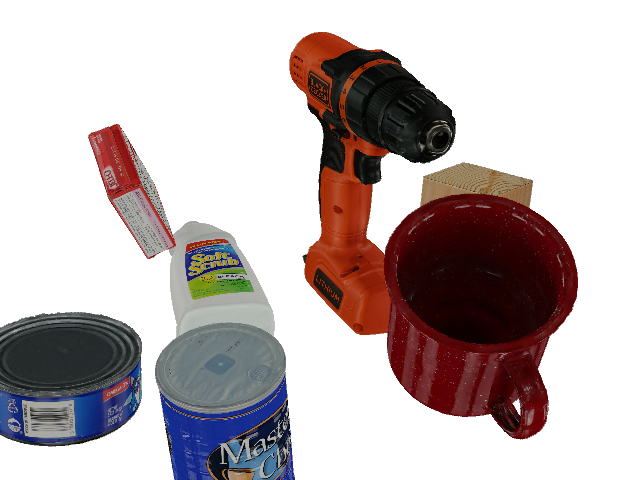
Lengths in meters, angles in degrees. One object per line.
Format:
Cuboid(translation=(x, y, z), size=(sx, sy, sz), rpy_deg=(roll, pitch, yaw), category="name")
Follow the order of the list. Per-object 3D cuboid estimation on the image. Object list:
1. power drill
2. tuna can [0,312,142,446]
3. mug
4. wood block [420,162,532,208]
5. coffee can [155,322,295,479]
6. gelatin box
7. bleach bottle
Cuboid(translation=(0.034, -0.034, 0.720), size=(0.057, 0.188, 0.185), rpy_deg=(-10, 28, -20), category="power drill")
Cuboid(translation=(-0.137, 0.072, 0.564), size=(0.086, 0.034, 0.086), rpy_deg=(2, 24, -1), category="tuna can")
Cuboid(translation=(0.081, 0.046, 0.535), size=(0.093, 0.117, 0.081), rpy_deg=(-19, -33, -14), category="mug")
Cuboid(translation=(0.162, 0.030, 1.170), size=(0.090, 0.206, 0.090), rpy_deg=(19, 24, 34), category="wood block")
Cuboid(translation=(-0.075, 0.153, 0.871), size=(0.103, 0.140, 0.103), rpy_deg=(-2, 34, 1), category="coffee can")
Cuboid(translation=(-0.153, -0.039, 0.864), size=(0.030, 0.073, 0.089), rpy_deg=(-25, -37, -1), category="gelatin box")
Cuboid(translation=(-0.126, 0.042, 1.166), size=(0.102, 0.068, 0.251), rpy_deg=(-5, 26, -16), category="bleach bottle")
